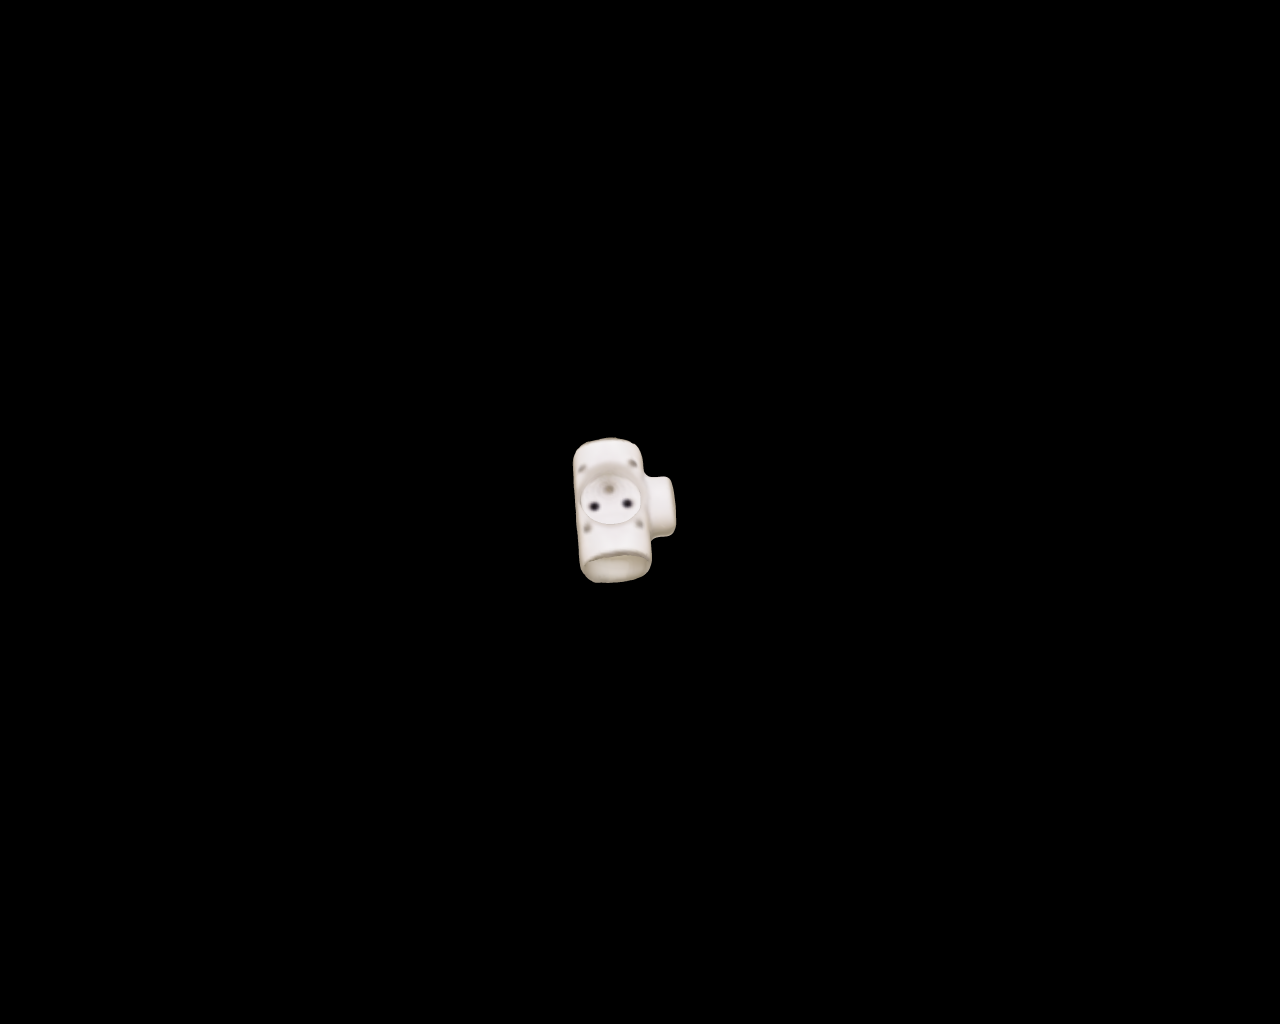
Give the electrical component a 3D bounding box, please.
[{"bbox_3d":[0.001,-0.003,0.650,0.079,0.077,0.044,-4,-28,-2],"label":"electrical component"}]
